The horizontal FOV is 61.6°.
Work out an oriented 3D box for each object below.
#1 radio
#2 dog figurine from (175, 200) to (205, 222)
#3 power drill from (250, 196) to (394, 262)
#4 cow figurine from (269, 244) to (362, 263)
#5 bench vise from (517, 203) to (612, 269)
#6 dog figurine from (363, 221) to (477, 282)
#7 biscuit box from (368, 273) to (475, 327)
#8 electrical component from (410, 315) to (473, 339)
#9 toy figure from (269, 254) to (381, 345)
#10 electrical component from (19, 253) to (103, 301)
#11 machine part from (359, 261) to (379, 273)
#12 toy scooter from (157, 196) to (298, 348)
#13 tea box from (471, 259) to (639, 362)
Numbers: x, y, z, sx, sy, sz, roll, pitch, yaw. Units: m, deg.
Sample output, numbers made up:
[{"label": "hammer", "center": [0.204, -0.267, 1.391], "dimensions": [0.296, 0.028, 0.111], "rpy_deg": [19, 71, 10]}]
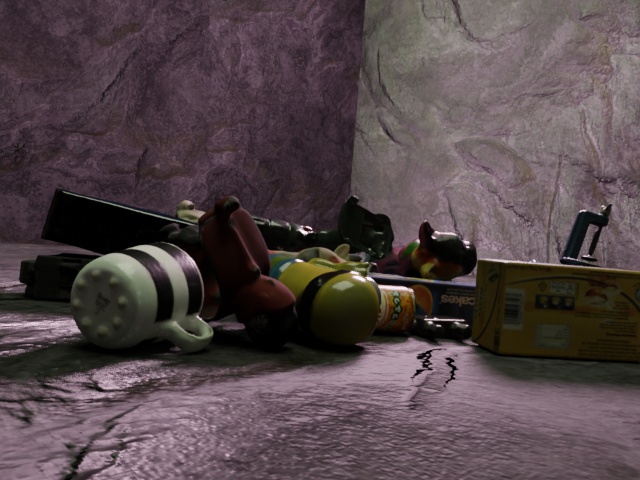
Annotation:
[{"label": "radio", "center": [-0.245, -0.006, 0.738], "dimensions": [0.230, 0.073, 0.131], "rpy_deg": [14, -1, -8]}, {"label": "dog figurine", "center": [-0.181, 0.011, 1.034], "dimensions": [0.190, 0.172, 0.121], "rpy_deg": [-3, 13, -23]}, {"label": "power drill", "center": [-0.002, -0.003, 0.859], "dimensions": [0.232, 0.086, 0.207], "rpy_deg": [26, -31, -30]}, {"label": "cow figurine", "center": [-0.027, 0.053, 0.717], "dimensions": [0.127, 0.085, 0.195], "rpy_deg": [6, -13, -25]}, {"label": "bench vise", "center": [0.507, 0.039, 1.071], "dimensions": [0.224, 0.240, 0.129], "rpy_deg": [21, -1, 11]}, {"label": "dog figurine", "center": [0.147, 0.039, 0.856], "dimensions": [0.192, 0.108, 0.219], "rpy_deg": [-1, -15, 12]}, {"label": "biscuit box", "center": [0.149, 0.083, 0.713], "dimensions": [0.203, 0.062, 0.059], "rpy_deg": [4, 1, 10]}, {"label": "electrical component", "center": [0.136, 0.101, 0.634], "dimensions": [0.063, 0.021, 0.094], "rpy_deg": [4, 0, -15]}, {"label": "toy figure", "center": [-0.022, 0.060, 0.552], "dimensions": [0.180, 0.082, 0.089], "rpy_deg": [13, 23, 32]}, {"label": "electrical component", "center": [-0.320, 0.048, 0.714], "dimensions": [0.134, 0.058, 0.115], "rpy_deg": [5, -3, -12]}, {"label": "machine part", "center": [0.002, 0.066, 0.830], "dimensions": [0.243, 0.079, 0.079], "rpy_deg": [6, 0, 21]}, {"label": "toy scooter", "center": [-0.101, 0.022, 0.505], "dimensions": [0.184, 0.135, 0.075], "rpy_deg": [6, 26, 39]}, {"label": "tea box", "center": [0.257, 0.073, 0.575], "dimensions": [0.170, 0.098, 0.068], "rpy_deg": [6, -1, -9]}]
